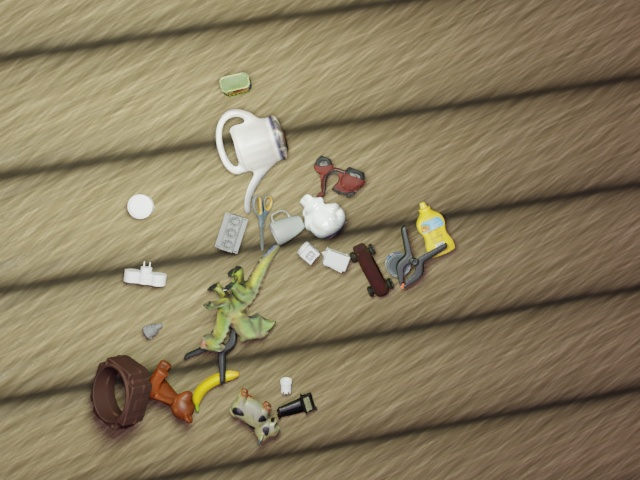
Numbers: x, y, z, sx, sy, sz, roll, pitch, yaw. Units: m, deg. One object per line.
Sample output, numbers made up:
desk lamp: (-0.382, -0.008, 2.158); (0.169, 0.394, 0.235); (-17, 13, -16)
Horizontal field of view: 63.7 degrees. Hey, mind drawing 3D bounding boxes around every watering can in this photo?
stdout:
watering can: (-0.210, -0.272, 1.708); (0.225, 0.105, 0.342); (-18, 110, -4)

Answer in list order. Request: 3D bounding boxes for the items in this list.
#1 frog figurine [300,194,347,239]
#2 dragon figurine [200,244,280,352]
frog figurine: (0.005, -0.087, 1.723); (0.136, 0.125, 0.157); (-28, 109, 19)
dragon figurine: (-0.244, 0.222, 1.745); (0.413, 0.123, 0.240); (-36, 108, -13)
